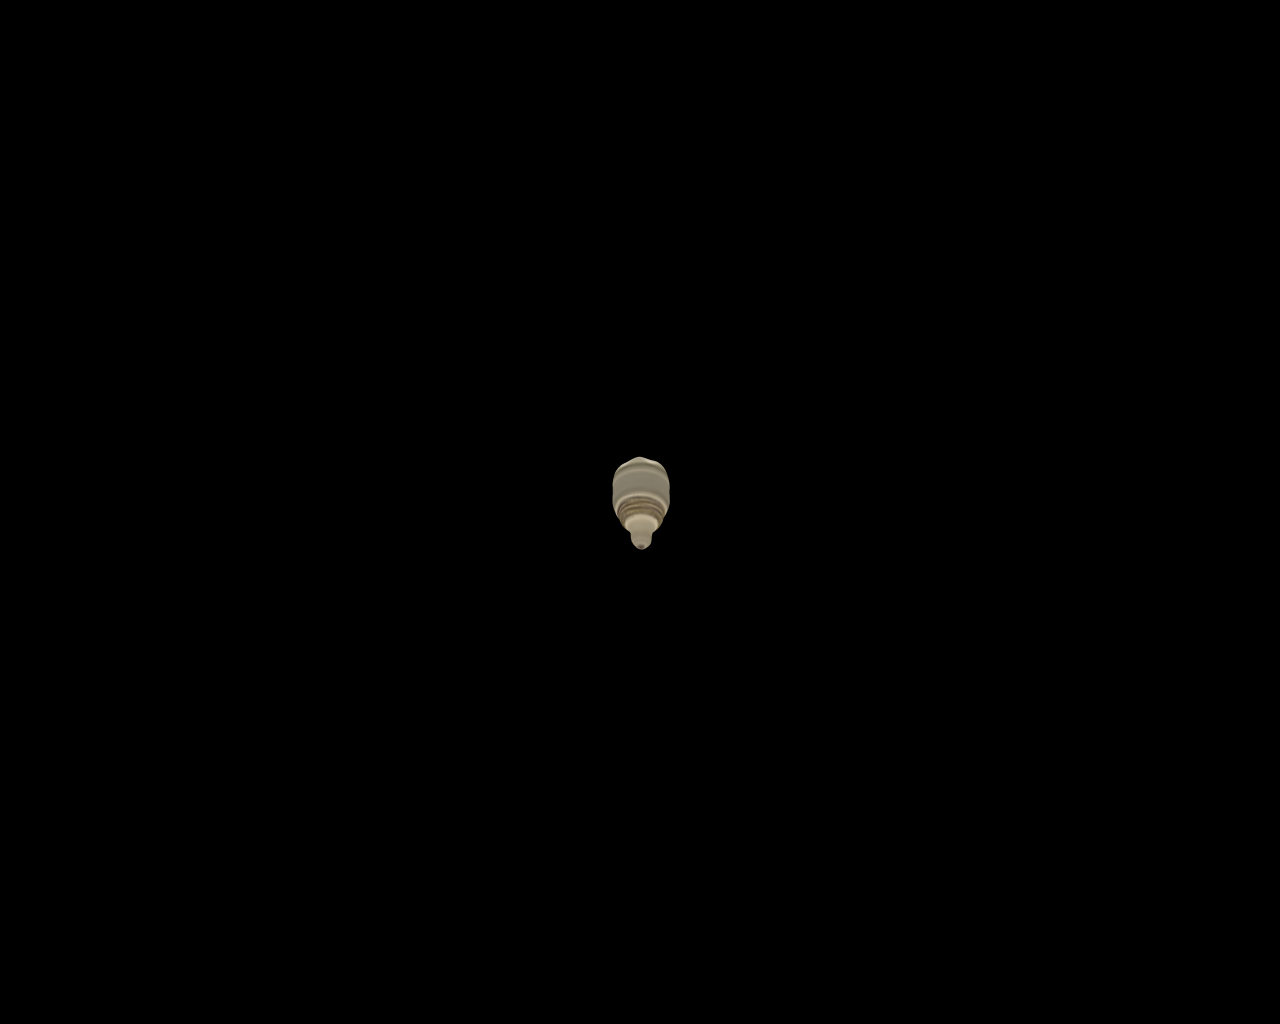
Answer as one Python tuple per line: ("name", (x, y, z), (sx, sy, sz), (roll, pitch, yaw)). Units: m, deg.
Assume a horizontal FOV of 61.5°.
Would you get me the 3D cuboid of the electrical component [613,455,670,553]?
("electrical component", (0.001, -0.003, 0.650), (0.035, 0.061, 0.035), (0, -39, 0))
